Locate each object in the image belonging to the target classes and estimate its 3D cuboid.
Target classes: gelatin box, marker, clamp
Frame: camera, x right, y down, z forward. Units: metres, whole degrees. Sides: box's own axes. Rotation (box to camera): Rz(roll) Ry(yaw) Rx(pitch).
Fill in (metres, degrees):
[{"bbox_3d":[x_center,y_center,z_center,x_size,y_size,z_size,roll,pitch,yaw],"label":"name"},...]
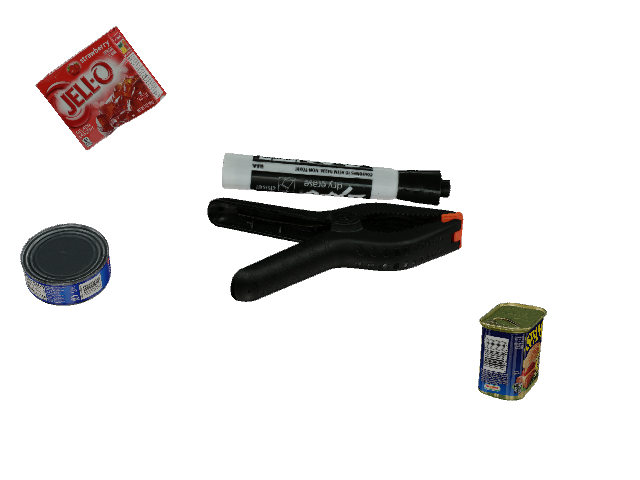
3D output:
[{"bbox_3d":[-0.192,-0.132,0.933,0.089,0.073,0.030,-28,18,23],"label":"gelatin box"},{"bbox_3d":[0.009,-0.032,0.567,0.121,0.020,0.020,4,0,-1],"label":"marker"},{"bbox_3d":[0.011,-0.006,0.867,0.209,0.036,0.165,-7,26,-17],"label":"clamp"}]

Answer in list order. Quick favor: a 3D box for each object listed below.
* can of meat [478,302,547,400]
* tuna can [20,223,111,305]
[{"bbox_3d":[0.213,0.123,1.193,0.058,0.084,0.102,8,13,25],"label":"can of meat"},{"bbox_3d":[-0.251,0.024,1.059,0.086,0.034,0.086,1,43,-1],"label":"tuna can"}]
